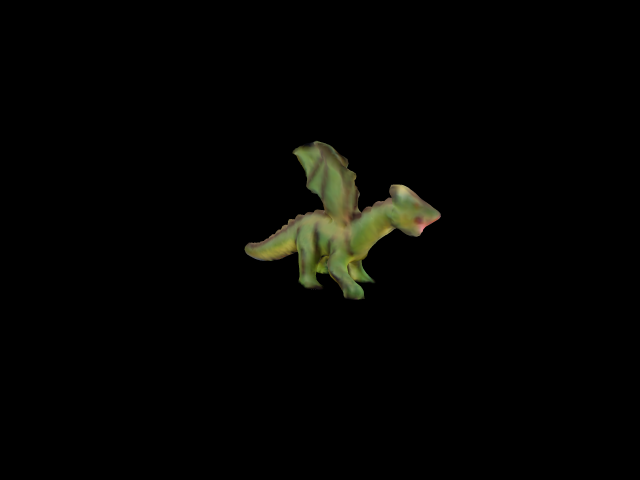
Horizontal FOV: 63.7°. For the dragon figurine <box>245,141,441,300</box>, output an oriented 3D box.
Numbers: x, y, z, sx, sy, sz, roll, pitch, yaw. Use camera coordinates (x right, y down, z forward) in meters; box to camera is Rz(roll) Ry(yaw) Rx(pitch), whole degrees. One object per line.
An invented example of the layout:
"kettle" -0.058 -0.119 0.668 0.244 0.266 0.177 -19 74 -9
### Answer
"dragon figurine" 0.003 -0.043 0.850 0.412 0.240 0.123 12 19 37
